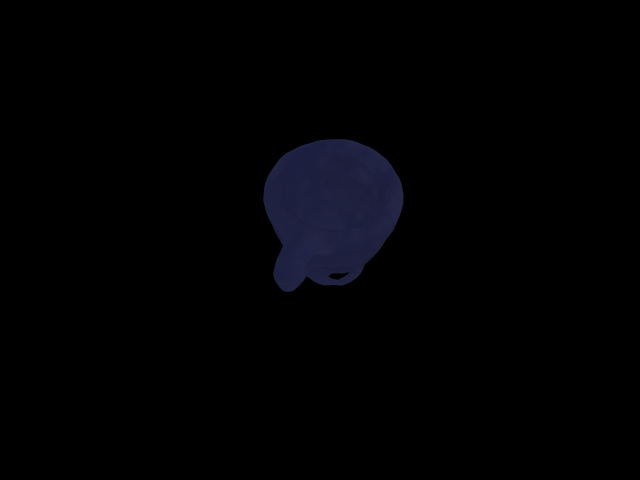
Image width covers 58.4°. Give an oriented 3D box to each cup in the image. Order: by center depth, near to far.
[{"bbox_3d":[0.004,0.001,0.400,0.091,0.095,0.118,21,58,14],"label":"cup"}]
